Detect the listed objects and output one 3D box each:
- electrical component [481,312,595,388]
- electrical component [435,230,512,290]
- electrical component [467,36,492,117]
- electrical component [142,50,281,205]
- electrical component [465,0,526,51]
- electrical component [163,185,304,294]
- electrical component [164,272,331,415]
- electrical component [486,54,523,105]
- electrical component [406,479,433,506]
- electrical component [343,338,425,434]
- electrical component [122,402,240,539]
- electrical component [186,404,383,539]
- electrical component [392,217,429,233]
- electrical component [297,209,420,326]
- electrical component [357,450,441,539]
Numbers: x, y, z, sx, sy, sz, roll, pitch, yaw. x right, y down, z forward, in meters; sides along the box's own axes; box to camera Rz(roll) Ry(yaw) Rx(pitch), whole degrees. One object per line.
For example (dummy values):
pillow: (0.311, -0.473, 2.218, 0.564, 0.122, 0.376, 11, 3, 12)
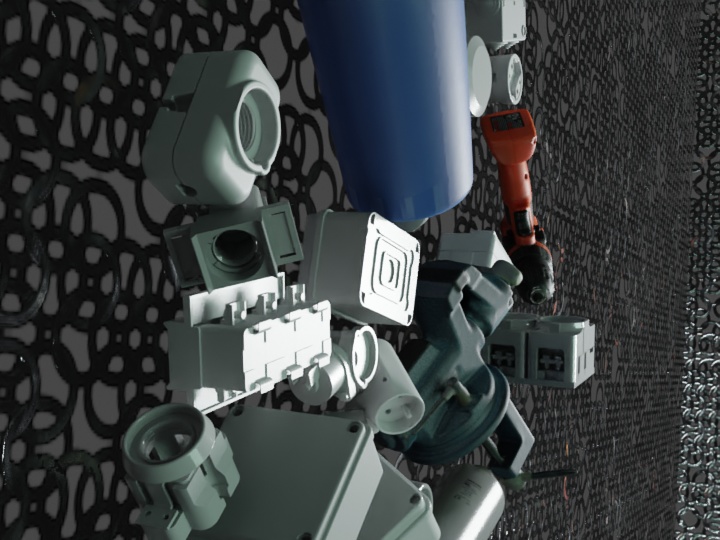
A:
electrical component: (0.162, 0.079, 1.126, 0.089, 0.150, 0.061, -12, 104, -64)
electrical component: (0.124, 0.001, 1.143, 0.096, 0.062, 0.061, 49, 49, -56)
electrical component: (0.100, -0.195, 1.087, 0.080, 0.051, 0.080, 2, 90, -65)
electrical component: (-0.090, -0.090, 0.681, 0.053, 0.059, 0.095, 54, 45, -53)
electrical component: (0.149, -0.293, 1.187, 0.100, 0.048, 0.099, -27, 117, -61)
electrical component: (-0.081, -0.022, 0.691, 0.063, 0.081, 0.042, -103, 180, -59)
electrical component: (-0.071, 0.048, 0.728, 0.121, 0.063, 0.078, -16, 107, -64)
electrical component: (0.151, -0.212, 1.200, 0.055, 0.047, 0.055, 2, 90, -65)
electrical component: (0.037, 0.219, 0.992, 0.055, 0.047, 0.055, 2, 90, -65)
electrical component: (0.011, 0.111, 0.912, 0.043, 0.077, 0.079, 21, 113, -32)
electrical component: (-0.111, 0.119, 0.656, 0.078, 0.058, 0.057, -62, 147, -43)
electrical component: (-0.054, 0.152, 0.721, 0.108, 0.109, 0.056, -64, 149, -41)
electrical component: (0.046, -0.059, 0.994, 0.062, 0.048, 0.048, -16, 107, -71)
electrical component: (0.000, 0.000, 0.883, 0.113, 0.057, 0.078, 28, 67, -63)
electrical component: (-0.005, 0.176, 0.804, 0.078, 0.113, 0.057, -41, 140, -16)
